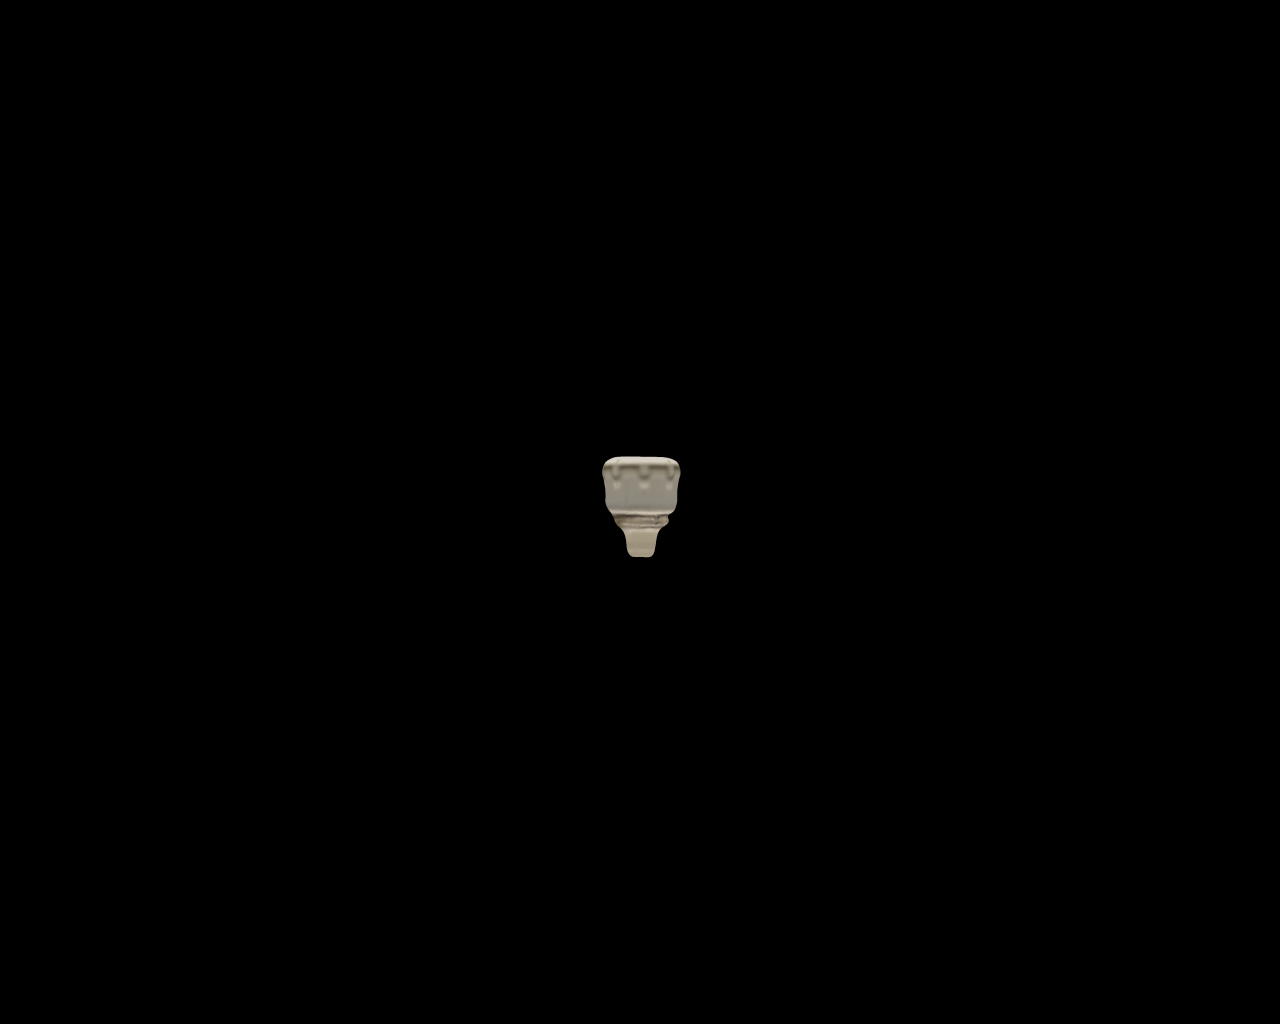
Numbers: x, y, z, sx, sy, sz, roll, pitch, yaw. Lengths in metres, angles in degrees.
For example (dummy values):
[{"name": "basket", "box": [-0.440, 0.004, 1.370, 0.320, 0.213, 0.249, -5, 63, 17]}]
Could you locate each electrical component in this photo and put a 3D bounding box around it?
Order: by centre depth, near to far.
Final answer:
[{"name": "electrical component", "box": [0.001, -0.003, 0.650, 0.048, 0.062, 0.048, 0, 0, 0]}]
